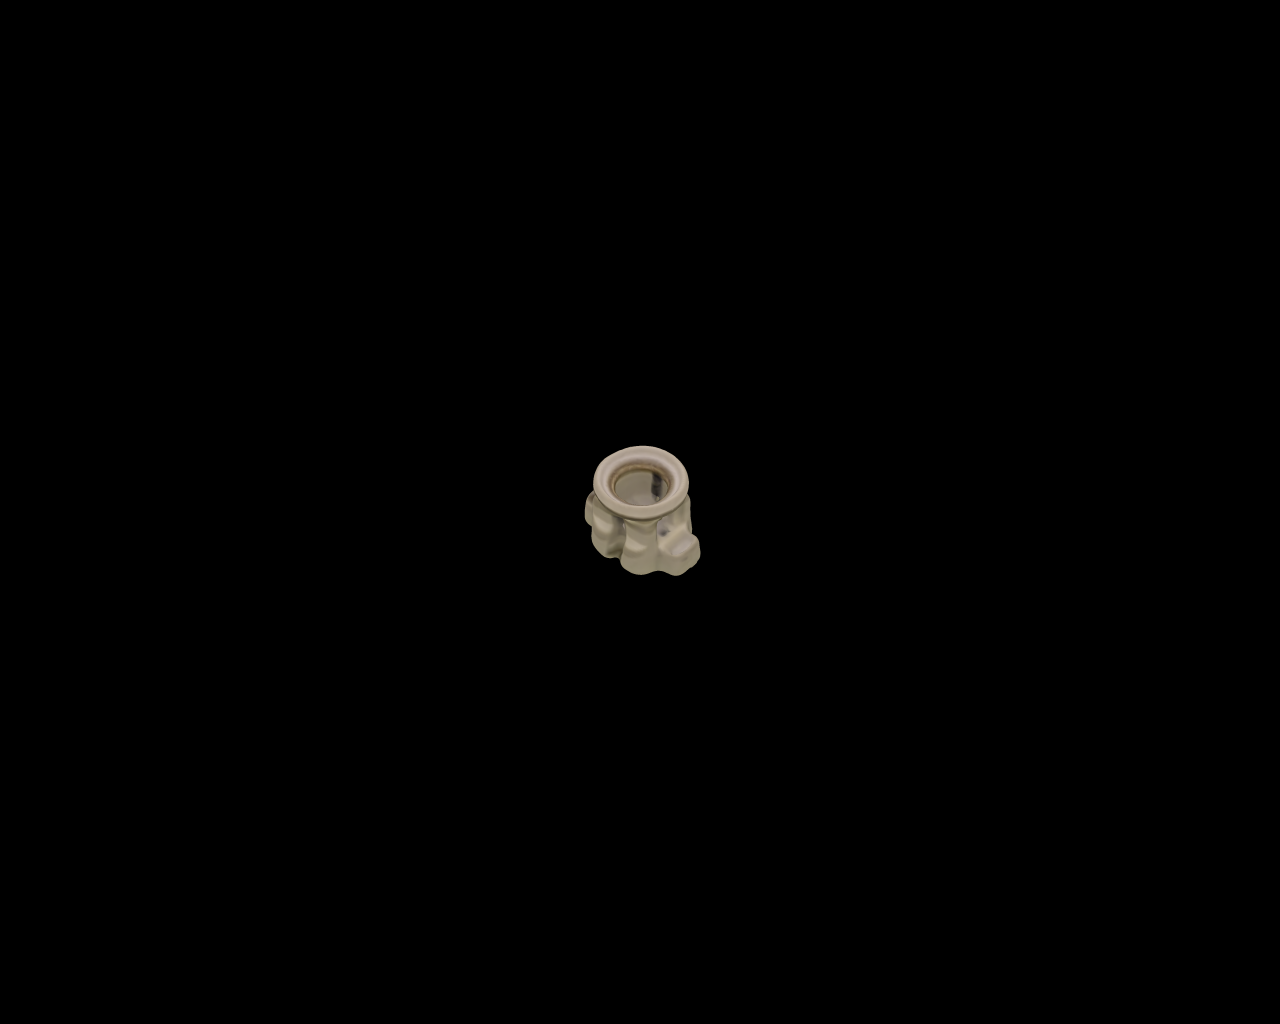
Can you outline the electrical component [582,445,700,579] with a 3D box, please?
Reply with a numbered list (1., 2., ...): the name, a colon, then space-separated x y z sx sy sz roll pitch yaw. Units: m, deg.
1. electrical component: 0.001 -0.003 0.650 0.078 0.056 0.058 32 55 27
